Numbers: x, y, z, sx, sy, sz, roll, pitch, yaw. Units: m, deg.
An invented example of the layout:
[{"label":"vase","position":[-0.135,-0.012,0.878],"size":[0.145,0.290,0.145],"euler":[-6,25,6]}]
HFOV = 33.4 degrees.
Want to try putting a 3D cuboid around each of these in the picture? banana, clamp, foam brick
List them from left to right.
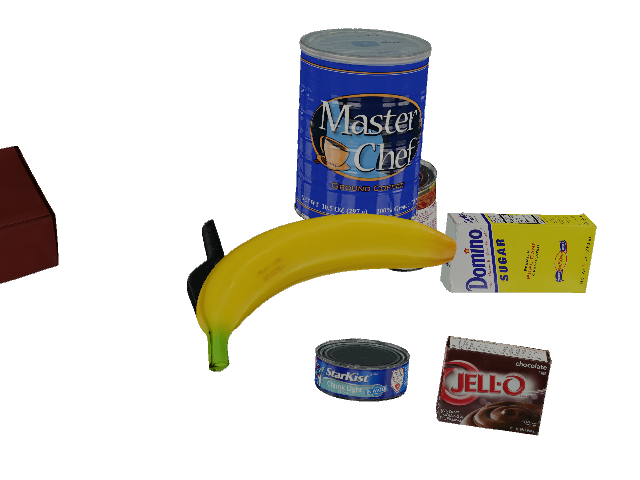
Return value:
[{"label":"foam brick","position":[-0.218,-0.017,0.732],"size":[0.051,0.053,0.078],"euler":[-18,50,-25]},{"label":"clamp","position":[-0.096,0.034,1.244],"size":[0.120,0.039,0.171],"euler":[-1,40,12]},{"label":"banana","position":[-0.004,0.018,0.662],"size":[0.197,0.070,0.037],"euler":[-24,-16,-31]}]

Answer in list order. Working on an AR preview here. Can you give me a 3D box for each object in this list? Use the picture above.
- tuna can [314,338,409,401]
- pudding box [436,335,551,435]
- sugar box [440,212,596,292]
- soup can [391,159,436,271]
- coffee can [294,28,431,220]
[{"label":"tuna can","position":[0.037,0.117,0.966],"size":[0.086,0.034,0.086],"euler":[3,11,-1]},{"label":"pudding box","position":[0.187,0.157,1.156],"size":[0.113,0.090,0.039],"euler":[7,22,4]},{"label":"sugar box","position":[0.239,0.016,1.299],"size":[0.176,0.093,0.048],"euler":[-1,22,-10]},{"label":"soup can","position":[0.087,-0.027,1.111],"size":[0.068,0.102,0.068],"euler":[-3,35,2]},{"label":"coffee can","position":[0.032,-0.090,0.855],"size":[0.103,0.140,0.103],"euler":[2,22,-1]}]
